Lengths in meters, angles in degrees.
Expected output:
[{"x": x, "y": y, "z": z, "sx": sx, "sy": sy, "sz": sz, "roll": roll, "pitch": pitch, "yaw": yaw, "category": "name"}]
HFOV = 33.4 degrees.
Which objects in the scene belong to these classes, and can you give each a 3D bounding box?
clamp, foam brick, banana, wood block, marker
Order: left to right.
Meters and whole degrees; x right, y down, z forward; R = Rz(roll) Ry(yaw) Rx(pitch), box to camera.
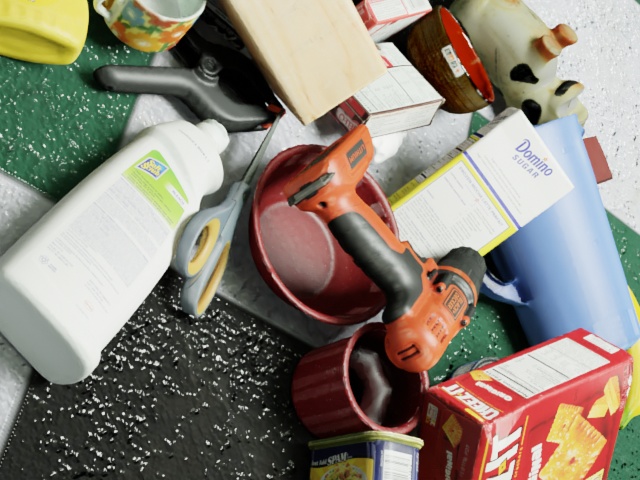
[{"x": -0.109, "y": -0.136, "z": 0.901, "sx": 0.171, "sy": 0.039, "sz": 0.120, "roll": 35, "pitch": 59, "yaw": -17, "category": "clamp"}, {"x": -0.081, "y": -0.188, "z": 0.956, "sx": 0.121, "sy": 0.020, "sz": 0.020, "roll": 38, "pitch": 53, "yaw": -23, "category": "marker"}, {"x": -0.038, "y": -0.211, "z": 0.883, "sx": 0.090, "sy": 0.091, "sz": 0.206, "roll": -34, "pitch": 124, "yaw": -2, "category": "wood block"}, {"x": 0.267, "y": -0.075, "z": 1.164, "sx": 0.052, "sy": 0.078, "sz": 0.051, "roll": -14, "pitch": 84, "yaw": -42, "category": "foam brick"}, {"x": 0.336, "y": 0.107, "z": 1.179, "sx": 0.069, "sy": 0.037, "sz": 0.198, "roll": 2, "pitch": 72, "yaw": -41, "category": "banana"}]

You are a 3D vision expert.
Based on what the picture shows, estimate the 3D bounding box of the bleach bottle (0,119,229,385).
[{"x": -0.141, "y": -0.010, "z": 0.810, "sx": 0.102, "sy": 0.068, "sz": 0.250, "roll": 52, "pitch": 47, "yaw": -13, "category": "bleach bottle"}]

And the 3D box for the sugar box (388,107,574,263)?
[{"x": 0.135, "y": -0.034, "z": 0.989, "sx": 0.176, "sy": 0.048, "sz": 0.093, "roll": -37, "pitch": 102, "yaw": 1, "category": "sugar box"}]

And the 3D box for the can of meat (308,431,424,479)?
[{"x": 0.033, "y": 0.202, "z": 0.847, "sx": 0.057, "sy": 0.102, "sz": 0.084, "roll": 20, "pitch": 64, "yaw": -33, "category": "can of meat"}]

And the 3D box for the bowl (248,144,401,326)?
[{"x": -0.006, "y": 0.001, "z": 0.921, "sx": 0.161, "sy": 0.055, "sz": 0.162, "roll": 16, "pitch": 64, "yaw": -35, "category": "bowl"}]

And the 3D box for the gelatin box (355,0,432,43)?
[{"x": 0.053, "y": -0.214, "z": 1.042, "sx": 0.089, "sy": 0.073, "sz": 0.030, "roll": -24, "pitch": 89, "yaw": -42, "category": "gelatin box"}]

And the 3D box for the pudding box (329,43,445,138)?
[{"x": 0.051, "y": -0.143, "z": 1.015, "sx": 0.113, "sy": 0.039, "sz": 0.090, "roll": -18, "pitch": 60, "yaw": -41, "category": "pudding box"}]

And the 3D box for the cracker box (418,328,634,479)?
[{"x": 0.176, "y": 0.185, "z": 0.932, "sx": 0.213, "sy": 0.072, "sz": 0.164, "roll": -14, "pitch": 120, "yaw": -40, "category": "cracker box"}]

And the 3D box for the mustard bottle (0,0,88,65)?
[{"x": -0.222, "y": -0.235, "z": 0.829, "sx": 0.096, "sy": 0.058, "sz": 0.191, "roll": 11, "pitch": 66, "yaw": -21, "category": "mustard bottle"}]

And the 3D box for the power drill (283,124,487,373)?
[{"x": 0.063, "y": -0.002, "z": 0.889, "sx": 0.187, "sy": 0.057, "sz": 0.184, "roll": 52, "pitch": 31, "yaw": -5, "category": "power drill"}]

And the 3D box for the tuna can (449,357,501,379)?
[{"x": 0.159, "y": 0.156, "z": 1.014, "sx": 0.086, "sy": 0.034, "sz": 0.086, "roll": 16, "pitch": 64, "yaw": -35, "category": "tuna can"}]

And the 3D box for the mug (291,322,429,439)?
[{"x": 0.038, "y": 0.119, "z": 0.895, "sx": 0.117, "sy": 0.082, "sz": 0.093, "roll": -20, "pitch": 87, "yaw": -43, "category": "mug"}]

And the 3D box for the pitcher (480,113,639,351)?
[{"x": 0.223, "y": 0.007, "z": 1.072, "sx": 0.243, "sy": 0.149, "sz": 0.144, "roll": 70, "pitch": 19, "yaw": 0, "category": "pitcher"}]

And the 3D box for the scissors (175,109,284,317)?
[{"x": -0.072, "y": -0.037, "z": 0.854, "sx": 0.016, "sy": 0.096, "sz": 0.201, "roll": 15, "pitch": 74, "yaw": 14, "category": "scissors"}]
